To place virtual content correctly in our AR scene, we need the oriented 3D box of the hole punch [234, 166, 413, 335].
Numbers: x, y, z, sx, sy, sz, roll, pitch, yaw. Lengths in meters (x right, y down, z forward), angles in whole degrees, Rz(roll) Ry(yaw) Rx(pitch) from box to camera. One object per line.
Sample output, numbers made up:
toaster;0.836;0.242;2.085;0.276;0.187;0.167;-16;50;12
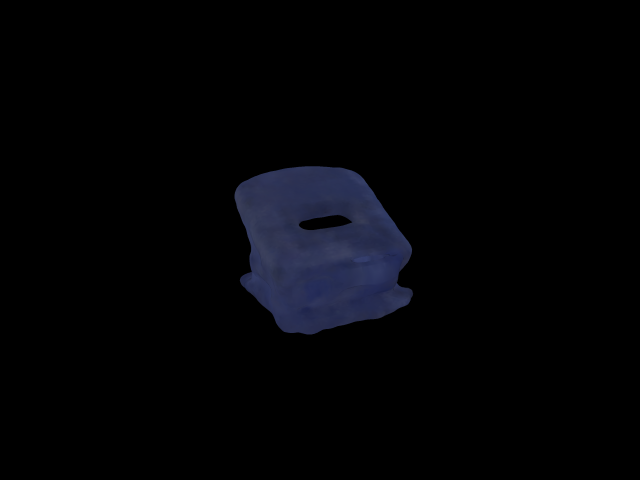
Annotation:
hole punch;0.004;0.001;0.400;0.109;0.091;0.100;-10;22;-26
